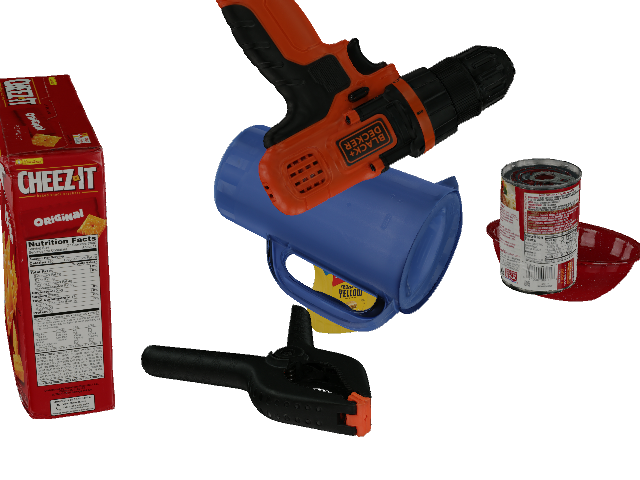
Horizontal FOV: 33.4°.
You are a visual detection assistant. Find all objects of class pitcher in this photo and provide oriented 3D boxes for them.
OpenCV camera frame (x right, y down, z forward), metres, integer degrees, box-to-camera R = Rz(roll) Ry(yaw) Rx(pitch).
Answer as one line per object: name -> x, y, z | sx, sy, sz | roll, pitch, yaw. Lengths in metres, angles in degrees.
pitcher -> 0.009, -0.022, 1.086 | 0.243, 0.145, 0.149 | 24, 27, 24

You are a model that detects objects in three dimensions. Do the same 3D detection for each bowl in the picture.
bowl -> 0.249, 0.022, 1.107 | 0.162, 0.055, 0.162 | 5, 17, -2

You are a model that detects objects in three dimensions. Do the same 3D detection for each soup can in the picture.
soup can -> 0.191, -0.012, 0.926 | 0.068, 0.102, 0.068 | -3, 24, 1

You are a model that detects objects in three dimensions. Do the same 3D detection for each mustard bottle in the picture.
mustard bottle -> 0.035, 0.028, 1.414 | 0.096, 0.192, 0.058 | -4, 26, -16

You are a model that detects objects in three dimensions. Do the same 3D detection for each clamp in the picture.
clamp -> -0.022, 0.102, 0.862 | 0.164, 0.036, 0.210 | -19, 24, -40

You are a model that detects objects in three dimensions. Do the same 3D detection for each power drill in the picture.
power drill -> 0.014, -0.133, 0.685 | 0.184, 0.187, 0.057 | -30, 5, -10

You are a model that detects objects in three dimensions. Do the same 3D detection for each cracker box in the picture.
cracker box -> -0.206, 0.002, 0.808 | 0.072, 0.214, 0.164 | -7, 28, -19
